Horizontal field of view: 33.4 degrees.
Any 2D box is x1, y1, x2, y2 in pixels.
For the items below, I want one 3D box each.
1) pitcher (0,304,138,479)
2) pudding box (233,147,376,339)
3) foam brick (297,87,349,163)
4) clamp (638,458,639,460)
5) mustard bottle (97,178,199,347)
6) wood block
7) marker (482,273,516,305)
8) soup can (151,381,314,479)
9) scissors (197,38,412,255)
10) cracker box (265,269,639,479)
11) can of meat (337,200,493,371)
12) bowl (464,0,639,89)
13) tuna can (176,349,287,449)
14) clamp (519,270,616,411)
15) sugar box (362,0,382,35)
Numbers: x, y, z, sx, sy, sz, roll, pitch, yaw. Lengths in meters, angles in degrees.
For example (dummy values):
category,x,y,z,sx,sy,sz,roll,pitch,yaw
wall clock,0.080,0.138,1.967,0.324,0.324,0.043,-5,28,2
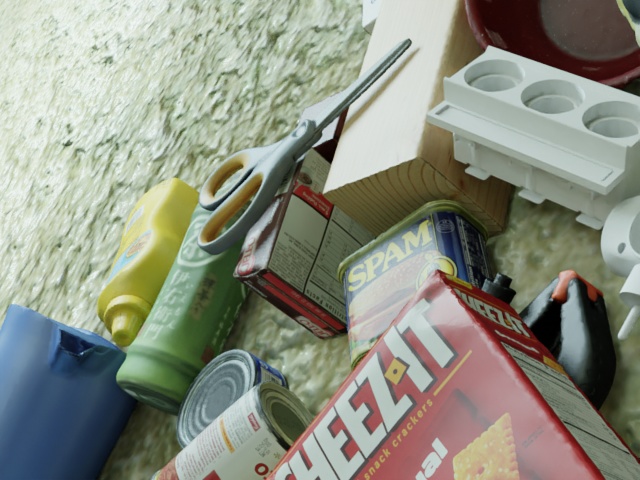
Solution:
category,x,y,z,sx,sy,sz,roll,pitch,yaw
pitcher,-0.245,0.186,0.877,0.145,0.149,0.242,14,72,37
pudding box,-0.005,0.001,0.763,0.039,0.090,0.113,-15,46,44
foam brick,0.024,-0.067,0.804,0.053,0.078,0.051,-19,45,43
clamp,0.180,0.144,0.418,0.210,0.036,0.164,5,69,58
mustard bottle,-0.152,0.028,0.929,0.096,0.058,0.191,-47,19,26
wood block,0.086,-0.103,0.746,0.091,0.090,0.206,-18,46,44
marker,0.081,0.075,0.608,0.020,0.020,0.121,37,105,59
soup can,-0.052,0.148,0.697,0.102,0.068,0.068,-43,32,15
scissors,-0.022,-0.074,0.758,0.202,0.016,0.096,-49,31,2
cracker box,0.064,0.137,0.487,0.164,0.072,0.214,-52,33,14
can of meat,0.062,0.038,0.668,0.102,0.057,0.084,-35,37,27
bowl,0.177,-0.165,0.681,0.162,0.055,0.162,-5,80,26
tuna can,-0.064,0.123,0.772,0.086,0.033,0.086,-34,35,28
clamp,0.102,0.098,0.570,0.120,0.039,0.171,-4,54,46
sugar box,0.113,-0.242,0.897,0.176,0.048,0.093,-35,35,34
